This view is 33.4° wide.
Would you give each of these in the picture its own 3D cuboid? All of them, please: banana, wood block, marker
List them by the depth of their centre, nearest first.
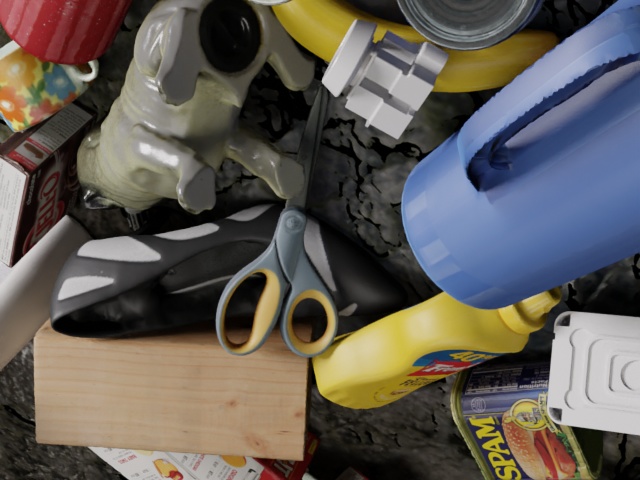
[{"bbox_3d":[0.045,-0.127,0.650,0.198,0.037,0.070,24,135,9],"label":"banana"},{"bbox_3d":[-0.111,0.108,0.839,0.206,0.091,0.090,3,105,2],"label":"wood block"},{"bbox_3d":[-0.146,-0.012,0.868,0.020,0.020,0.121,10,131,22],"label":"marker"}]

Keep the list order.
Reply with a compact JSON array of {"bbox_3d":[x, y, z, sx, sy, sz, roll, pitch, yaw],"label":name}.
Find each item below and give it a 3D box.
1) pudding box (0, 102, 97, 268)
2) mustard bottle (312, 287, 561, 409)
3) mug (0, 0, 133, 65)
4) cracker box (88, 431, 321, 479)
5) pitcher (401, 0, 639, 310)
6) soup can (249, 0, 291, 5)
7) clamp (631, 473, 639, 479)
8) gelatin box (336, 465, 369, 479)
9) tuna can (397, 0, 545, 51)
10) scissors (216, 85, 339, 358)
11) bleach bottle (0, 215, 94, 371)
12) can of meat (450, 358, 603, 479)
[{"bbox_3d":[-0.221,-0.045,0.830,0.039,0.090,0.114,29,135,5],"label":"pudding box"},{"bbox_3d":[0.089,0.068,0.758,0.096,0.058,0.192,7,153,-43],"label":"mustard bottle"},{"bbox_3d":[-0.167,-0.179,0.697,0.117,0.093,0.082,61,143,15],"label":"mug"},{"bbox_3d":[-0.130,0.168,0.977,0.213,0.072,0.164,39,136,-8],"label":"cracker box"},{"bbox_3d":[0.149,-0.051,0.588,0.149,0.144,0.243,43,138,-11],"label":"pitcher"},{"bbox_3d":[-0.013,-0.181,0.589,0.068,0.102,0.068,16,133,17],"label":"soup can"},{"bbox_3d":[0.292,0.150,0.749,0.172,0.039,0.120,11,131,22],"label":"clamp"},{"bbox_3d":[0.054,0.245,0.939,0.073,0.030,0.089,51,169,-18],"label":"gelatin box"},{"bbox_3d":[0.084,-0.149,0.592,0.086,0.033,0.086,6,110,18],"label":"tuna can"},{"bbox_3d":[-0.005,0.001,0.750,0.096,0.016,0.202,26,104,-13],"label":"scissors"},{"bbox_3d":[-0.277,0.082,0.856,0.103,0.250,0.068,-22,114,40],"label":"bleach bottle"},{"bbox_3d":[0.158,0.137,0.801,0.084,0.057,0.102,-10,122,32],"label":"can of meat"}]
